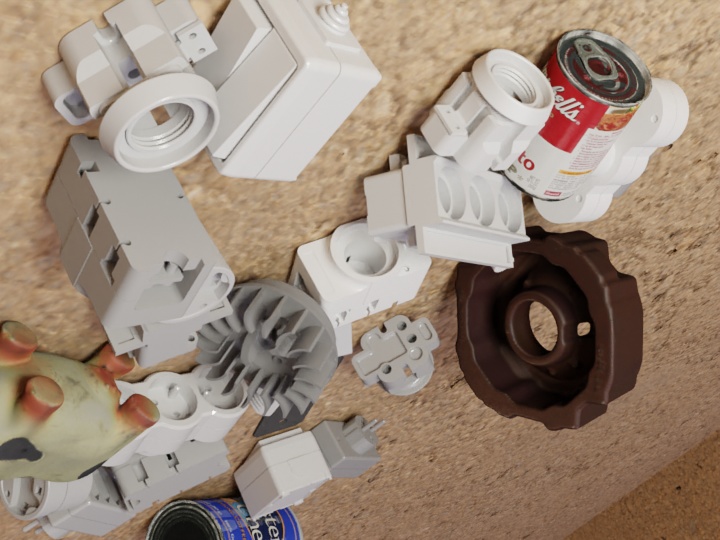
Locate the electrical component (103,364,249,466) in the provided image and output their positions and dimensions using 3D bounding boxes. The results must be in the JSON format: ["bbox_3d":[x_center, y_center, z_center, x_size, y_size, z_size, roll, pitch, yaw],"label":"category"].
[{"bbox_3d":[-0.158,0.118,0.828,0.138,0.052,0.073,-7,147,-42],"label":"electrical component"}]

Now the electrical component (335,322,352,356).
[{"bbox_3d":[-0.041,0.045,0.820,0.055,0.066,0.048,-12,115,-22],"label":"electrical component"}]

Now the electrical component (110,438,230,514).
[{"bbox_3d":[-0.160,0.151,0.884,0.089,0.055,0.050,-23,155,-17],"label":"electrical component"}]

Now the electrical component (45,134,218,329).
[{"bbox_3d":[-0.121,-0.019,0.558,0.050,0.089,0.055,-9,148,-41],"label":"electrical component"}]

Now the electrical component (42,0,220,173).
[{"bbox_3d":[-0.100,-0.083,0.499,0.078,0.057,0.058,-31,156,-1],"label":"electrical component"}]

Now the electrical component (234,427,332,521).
[{"bbox_3d":[-0.083,0.206,1.082,0.062,0.061,0.096,-13,158,-36],"label":"electrical component"}]

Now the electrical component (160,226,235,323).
[{"bbox_3d":[-0.111,-0.003,0.653,0.055,0.047,0.055,-25,155,-13],"label":"electrical component"}]

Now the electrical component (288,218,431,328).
[{"bbox_3d":[0.000,0.000,0.784,0.089,0.050,0.055,-20,155,-24],"label":"electrical component"}]

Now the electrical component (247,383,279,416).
[{"bbox_3d":[-0.067,0.085,0.879,0.043,0.043,0.081,-7,147,-42],"label":"electrical component"}]

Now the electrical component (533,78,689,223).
[{"bbox_3d":[0.178,-0.089,0.815,0.074,0.052,0.138,-5,145,-43],"label":"electrical component"}]

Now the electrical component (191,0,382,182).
[{"bbox_3d":[-0.042,-0.097,0.534,0.061,0.061,0.096,-1,142,-49],"label":"electrical component"}]

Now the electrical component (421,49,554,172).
[{"bbox_3d":[0.085,-0.101,0.679,0.078,0.058,0.057,-8,150,-40],"label":"electrical component"}]

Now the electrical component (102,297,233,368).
[{"bbox_3d":[-0.130,0.030,0.702,0.081,0.042,0.063,-19,157,-24],"label":"electrical component"}]

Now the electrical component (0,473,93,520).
[{"bbox_3d":[-0.236,0.157,0.812,0.055,0.055,0.047,-42,157,23],"label":"electrical component"}]

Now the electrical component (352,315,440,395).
[{"bbox_3d":[0.036,0.081,0.974,0.078,0.058,0.057,-30,153,-2],"label":"electrical component"}]

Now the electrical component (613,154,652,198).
[{"bbox_3d":[0.214,-0.093,0.864,0.040,0.040,0.078,-8,147,-41],"label":"electrical component"}]

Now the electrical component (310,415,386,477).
[{"bbox_3d":[-0.006,0.177,1.123,0.076,0.047,0.083,-39,155,17],"label":"electrical component"}]

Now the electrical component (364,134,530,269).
[{"bbox_3d":[0.060,-0.042,0.747,0.063,0.078,0.121,-11,170,34],"label":"electrical component"}]

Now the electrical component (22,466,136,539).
[{"bbox_3d":[-0.242,0.196,0.887,0.076,0.047,0.083,-32,156,3],"label":"electrical component"}]

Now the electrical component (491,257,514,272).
[{"bbox_3d":[0.095,-0.028,0.826,0.048,0.062,0.048,-25,156,-12],"label":"electrical component"}]
